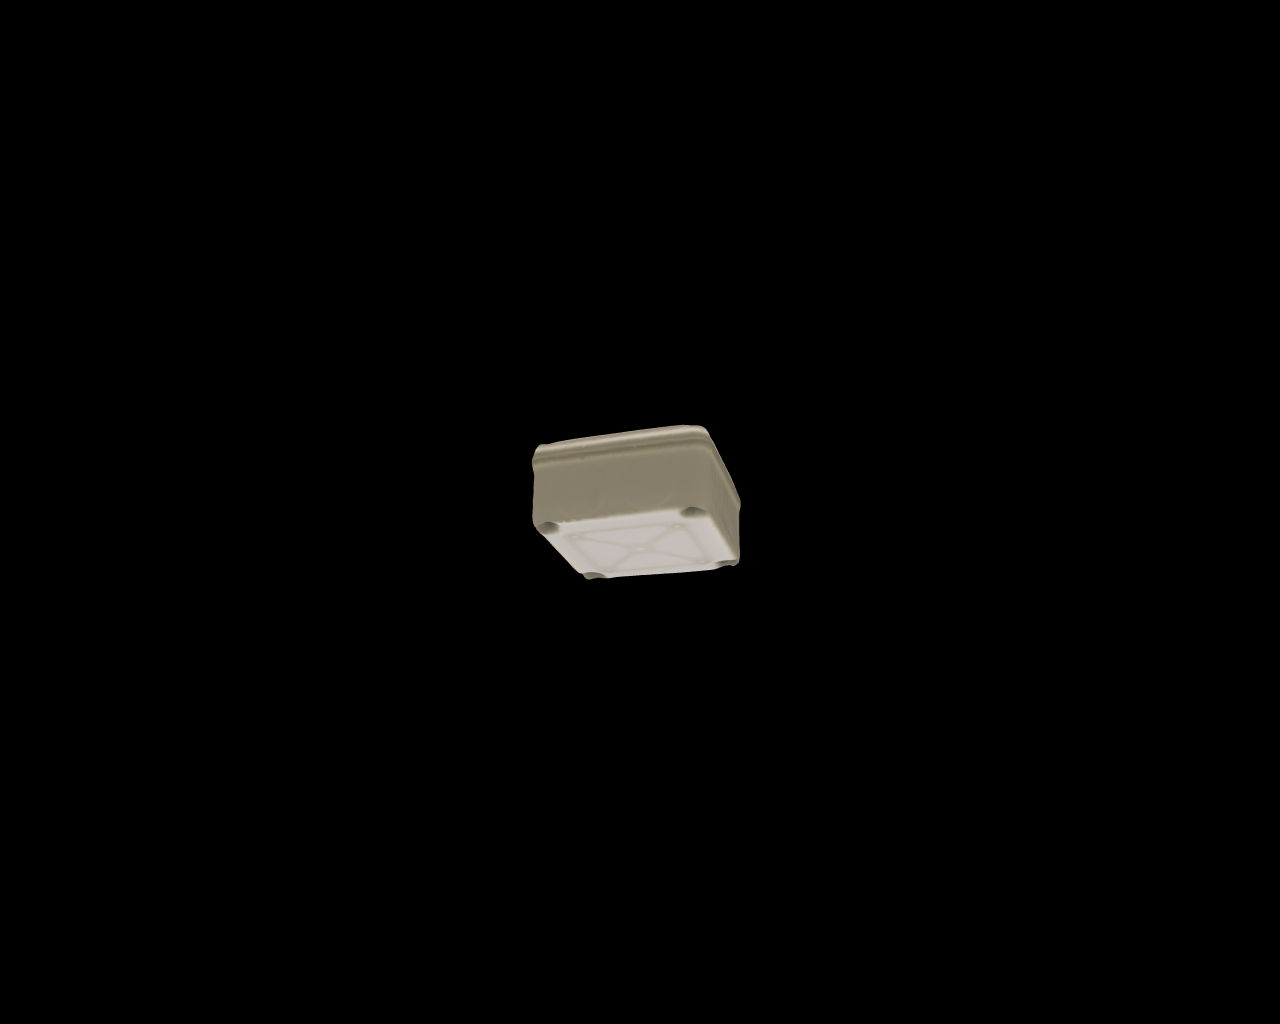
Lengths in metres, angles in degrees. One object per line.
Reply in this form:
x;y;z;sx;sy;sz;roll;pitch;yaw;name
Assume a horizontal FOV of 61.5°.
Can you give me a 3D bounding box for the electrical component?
0.001;-0.003;0.650;0.109;0.056;0.108;-6;-23;14;electrical component
